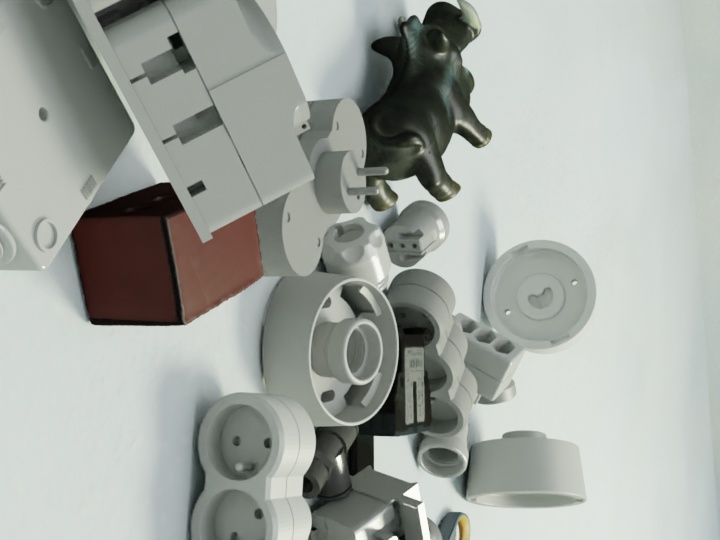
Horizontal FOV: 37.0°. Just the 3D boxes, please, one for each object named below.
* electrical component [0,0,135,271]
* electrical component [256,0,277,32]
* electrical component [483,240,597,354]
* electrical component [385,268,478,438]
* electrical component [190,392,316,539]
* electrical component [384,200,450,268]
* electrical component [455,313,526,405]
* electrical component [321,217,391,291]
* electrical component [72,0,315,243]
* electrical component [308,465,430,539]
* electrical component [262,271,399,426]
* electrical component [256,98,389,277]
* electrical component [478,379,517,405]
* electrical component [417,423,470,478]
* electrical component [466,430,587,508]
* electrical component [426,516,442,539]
[{"bbox_3d":[-0.135,-0.057,0.398,0.099,0.048,0.099,68,32,-42],"label":"electrical component"},{"bbox_3d":[-0.078,-0.132,0.530,0.080,0.051,0.080,-1,90,-66],"label":"electrical component"},{"bbox_3d":[0.179,0.031,1.049,0.060,0.108,0.108,43,50,-67],"label":"electrical component"},{"bbox_3d":[0.058,0.055,0.832,0.073,0.052,0.138,-62,144,-48],"label":"electrical component"},{"bbox_3d":[-0.051,0.136,0.581,0.074,0.052,0.138,19,72,-65],"label":"electrical component"},{"bbox_3d":[0.041,-0.027,0.815,0.046,0.040,0.040,-42,128,-52],"label":"electrical component"},{"bbox_3d":[0.089,0.087,0.897,0.047,0.066,0.076,-24,141,-65],"label":"electrical component"},{"bbox_3d":[0.000,0.000,0.713,0.043,0.043,0.062,-64,146,-46],"label":"electrical component"},{"bbox_3d":[-0.085,-0.119,0.416,0.105,0.060,0.186,52,-12,56],"label":"electrical component"},{"bbox_3d":[0.010,0.200,0.703,0.063,0.079,0.121,-28,117,-40],"label":"electrical component"},{"bbox_3d":[-0.022,0.049,0.666,0.099,0.064,0.099,0,90,-53],"label":"electrical component"},{"bbox_3d":[-0.020,-0.051,0.631,0.138,0.074,0.052,-66,147,-44],"label":"electrical component"},{"bbox_3d":[0.121,0.096,0.994,0.040,0.040,0.046,-35,116,-62],"label":"electrical component"},{"bbox_3d":[0.070,0.139,0.875,0.046,0.040,0.040,-72,151,-49],"label":"electrical component"},{"bbox_3d":[0.150,0.179,0.978,0.108,0.108,0.060,41,47,-60],"label":"electrical component"},{"bbox_3d":[0.033,0.202,0.789,0.046,0.040,0.040,6,84,-60],"label":"electrical component"}]
